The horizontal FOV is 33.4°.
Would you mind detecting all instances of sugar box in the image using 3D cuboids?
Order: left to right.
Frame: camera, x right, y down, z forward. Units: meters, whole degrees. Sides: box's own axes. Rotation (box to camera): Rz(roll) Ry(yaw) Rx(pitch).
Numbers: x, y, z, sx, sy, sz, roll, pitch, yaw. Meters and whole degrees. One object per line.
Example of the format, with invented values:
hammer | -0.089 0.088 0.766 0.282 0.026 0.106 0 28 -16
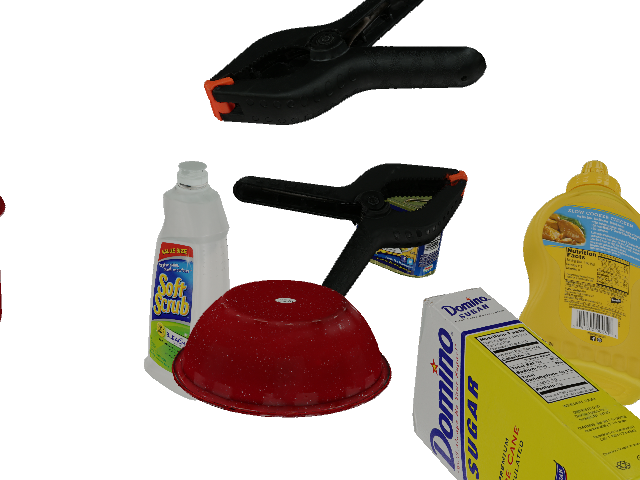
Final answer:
sugar box | 0.109 0.105 0.548 0.048 0.093 0.176 -11 28 -26

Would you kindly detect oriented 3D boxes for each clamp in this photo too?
clamp | 0.016 -0.109 0.668 0.171 0.039 0.120 -27 39 -6
clamp | 0.045 -0.015 0.951 0.209 0.165 0.036 -13 -39 -18

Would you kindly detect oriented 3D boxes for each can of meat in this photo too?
can of meat | 0.088 -0.014 1.186 0.102 0.084 0.057 23 26 32

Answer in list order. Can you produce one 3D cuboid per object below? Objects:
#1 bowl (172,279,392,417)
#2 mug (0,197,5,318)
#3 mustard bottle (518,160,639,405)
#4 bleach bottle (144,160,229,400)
bowl | -0.027 0.069 0.776 0.162 0.055 0.162 2 17 -1
mug | -0.242 0.021 0.633 0.093 0.081 0.117 17 28 26
mustard bottle | 0.196 0.020 0.782 0.096 0.191 0.058 13 -32 1
bleach bottle | -0.138 0.037 1.114 0.067 0.251 0.103 -20 33 -40
